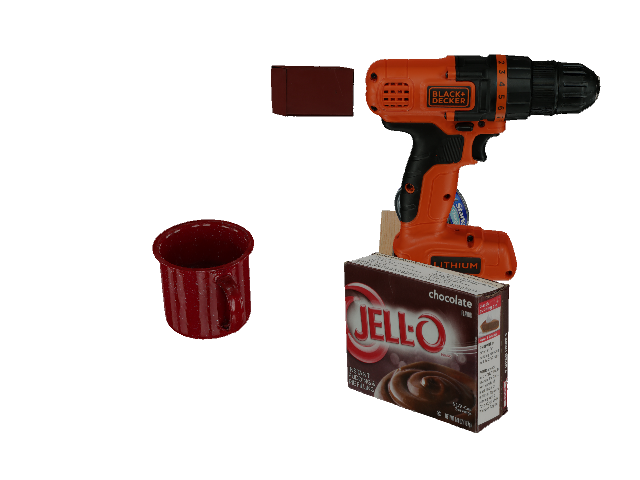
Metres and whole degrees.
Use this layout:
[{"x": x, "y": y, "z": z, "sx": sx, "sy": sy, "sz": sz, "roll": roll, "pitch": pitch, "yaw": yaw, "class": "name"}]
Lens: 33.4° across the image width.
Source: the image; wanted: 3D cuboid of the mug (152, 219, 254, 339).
[{"x": -0.100, "y": 0.043, "z": 0.984, "sx": 0.093, "sy": 0.081, "sz": 0.117, "roll": -18, "pitch": 35, "yaw": -27, "class": "mug"}]

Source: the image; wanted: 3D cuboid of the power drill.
[{"x": 0.129, "y": -0.061, "z": 0.877, "sx": 0.184, "sy": 0.188, "sz": 0.057, "roll": 2, "pitch": 24, "yaw": 7, "class": "power drill"}]

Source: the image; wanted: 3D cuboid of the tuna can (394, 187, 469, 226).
[{"x": 0.127, "y": -0.035, "z": 1.227, "sx": 0.033, "sy": 0.086, "sz": 0.086, "roll": -38, "pitch": 21, "yaw": -31, "class": "tuna can"}]

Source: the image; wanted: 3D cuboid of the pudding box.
[{"x": 0.066, "y": 0.062, "z": 0.684, "sx": 0.114, "sy": 0.090, "sz": 0.039, "roll": 12, "pitch": 22, "yaw": 42, "class": "pudding box"}]

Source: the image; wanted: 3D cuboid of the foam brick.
[{"x": -0.009, "y": -0.158, "z": 1.132, "sx": 0.078, "sy": 0.051, "sz": 0.053, "roll": -2, "pitch": 12, "yaw": -19, "class": "foam brick"}]

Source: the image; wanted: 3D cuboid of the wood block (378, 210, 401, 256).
[{"x": 0.130, "y": 0.036, "z": 1.587, "sx": 0.091, "sy": 0.090, "sz": 0.206, "roll": 4, "pitch": 24, "yaw": 3, "class": "wood block"}]
